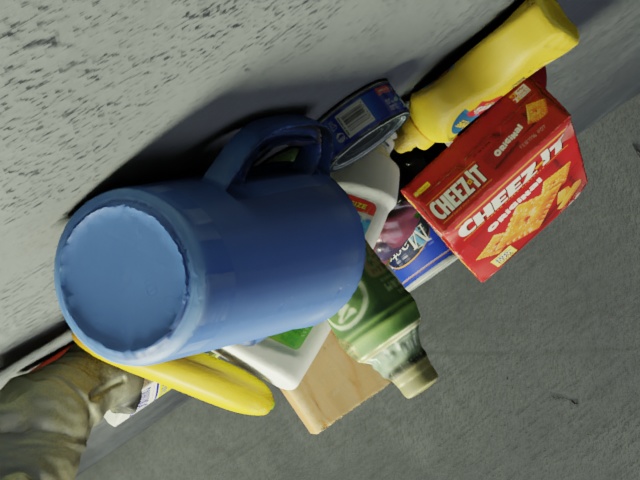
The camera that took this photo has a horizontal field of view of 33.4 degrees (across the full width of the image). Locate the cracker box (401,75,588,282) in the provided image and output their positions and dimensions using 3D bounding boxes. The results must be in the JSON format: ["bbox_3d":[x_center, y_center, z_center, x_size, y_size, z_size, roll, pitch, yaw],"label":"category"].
[{"bbox_3d":[0.186,-0.053,1.081,0.164,0.072,0.213,-43,158,4],"label":"cracker box"}]

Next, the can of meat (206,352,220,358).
[{"bbox_3d":[-0.151,0.102,1.149,0.057,0.084,0.102,-32,173,-23],"label":"can of meat"}]

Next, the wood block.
[{"bbox_3d":[-0.029,0.074,1.016,0.090,0.206,0.091,-34,174,-9],"label":"wood block"}]

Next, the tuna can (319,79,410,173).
[{"bbox_3d":[0.031,-0.092,0.874,0.086,0.034,0.086,-35,174,-5],"label":"tuna can"}]

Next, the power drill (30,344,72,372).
[{"bbox_3d":[-0.289,0.173,1.084,0.184,0.057,0.188,-35,178,-37],"label":"power drill"}]

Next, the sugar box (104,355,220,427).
[{"bbox_3d":[-0.174,0.142,1.238,0.175,0.048,0.093,-36,168,-36],"label":"sugar box"}]

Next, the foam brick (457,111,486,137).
[{"bbox_3d":[0.146,-0.137,1.059,0.053,0.051,0.078,-36,174,14],"label":"foam brick"}]

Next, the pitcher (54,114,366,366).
[{"bbox_3d":[-0.067,0.003,0.733,0.145,0.149,0.242,-21,176,23],"label":"pitcher"}]

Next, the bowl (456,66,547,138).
[{"bbox_3d":[0.199,-0.154,1.204,0.162,0.055,0.162,-35,174,-4],"label":"bowl"}]

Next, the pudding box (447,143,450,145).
[{"bbox_3d":[0.182,-0.134,1.336,0.113,0.039,0.090,-35,175,-14],"label":"pudding box"}]

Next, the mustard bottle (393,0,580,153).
[{"bbox_3d":[0.140,-0.142,0.962,0.192,0.058,0.096,-38,177,24],"label":"mustard bottle"}]

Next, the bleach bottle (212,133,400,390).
[{"bbox_3d":[-0.006,0.001,0.946,0.250,0.102,0.068,-62,-178,-15],"label":"bleach bottle"}]

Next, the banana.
[{"bbox_3d":[-0.116,0.115,0.918,0.070,0.197,0.037,-30,-141,59],"label":"banana"}]

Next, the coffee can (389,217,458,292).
[{"bbox_3d":[0.116,-0.017,1.386,0.103,0.140,0.103,-35,174,-5],"label":"coffee can"}]
